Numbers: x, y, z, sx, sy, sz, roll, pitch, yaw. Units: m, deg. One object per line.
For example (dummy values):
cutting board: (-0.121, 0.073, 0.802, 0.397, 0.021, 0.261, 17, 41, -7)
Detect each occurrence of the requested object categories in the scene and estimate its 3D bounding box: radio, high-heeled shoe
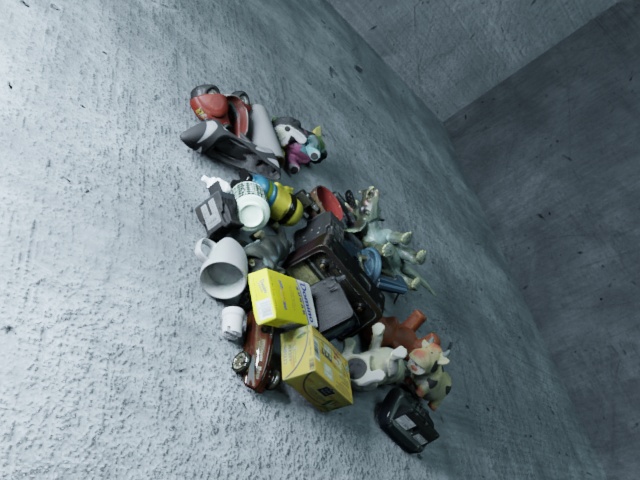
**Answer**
radio: (0.034, 0.103, 1.191, 0.229, 0.131, 0.073, 50, 25, -15)
high-heeled shoe: (-0.185, -0.179, 1.157, 0.145, 0.086, 0.248, 52, 30, 11)

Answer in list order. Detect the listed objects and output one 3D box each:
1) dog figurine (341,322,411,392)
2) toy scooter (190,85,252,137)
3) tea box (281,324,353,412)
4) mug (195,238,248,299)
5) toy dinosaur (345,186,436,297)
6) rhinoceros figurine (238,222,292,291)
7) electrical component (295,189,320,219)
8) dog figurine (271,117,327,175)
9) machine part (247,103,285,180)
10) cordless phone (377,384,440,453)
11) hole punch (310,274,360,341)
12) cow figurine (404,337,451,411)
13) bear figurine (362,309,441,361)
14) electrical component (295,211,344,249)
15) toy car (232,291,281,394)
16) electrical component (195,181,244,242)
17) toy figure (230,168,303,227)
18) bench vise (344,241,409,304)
dog figurine: (0.117, 0.296, 1.187, 0.190, 0.172, 0.121, 75, -12, -51)
toy scooter: (-0.221, -0.286, 1.257, 0.184, 0.075, 0.135, -11, 89, -55)
tea box: (-0.005, 0.241, 1.000, 0.169, 0.068, 0.098, 54, 22, -43)
mug: (-0.180, 0.038, 0.972, 0.109, 0.081, 0.107, 39, 20, -20)
toy dinosaur: (0.189, 0.035, 1.539, 0.192, 0.131, 0.404, 24, -25, 47)
rhinoceros figurine: (-0.116, 0.037, 1.088, 0.112, 0.073, 0.190, 62, 23, -13)
electrical component: (-0.050, -0.097, 1.347, 0.094, 0.063, 0.021, 45, 28, -20)
dog figurine: (-0.057, -0.280, 1.499, 0.191, 0.108, 0.219, 46, 24, -15)
machine part: (-0.147, -0.253, 1.343, 0.079, 0.079, 0.243, 15, 48, -53)
cordless phone: (0.194, 0.379, 1.239, 0.146, 0.089, 0.184, 46, 17, -20)
hole punch: (0.013, 0.149, 1.118, 0.116, 0.142, 0.092, 65, 4, 33)
cow figurine: (0.268, 0.320, 1.299, 0.086, 0.127, 0.194, 37, -11, 45)
bear figurine: (0.190, 0.224, 1.334, 0.195, 0.132, 0.120, 39, 17, -43)
electrical component: (-0.003, -0.004, 1.267, 0.058, 0.115, 0.134, 45, 28, -31)
toy car: (-0.106, 0.177, 0.965, 0.089, 0.053, 0.202, 43, 28, -32)
electrical component: (-0.200, -0.063, 1.043, 0.047, 0.075, 0.119, 9, 57, -57)
toy figure: (-0.116, -0.089, 1.209, 0.180, 0.082, 0.089, 32, 30, -44)
bench vise: (0.136, 0.101, 1.358, 0.240, 0.128, 0.224, 15, 25, -29)
